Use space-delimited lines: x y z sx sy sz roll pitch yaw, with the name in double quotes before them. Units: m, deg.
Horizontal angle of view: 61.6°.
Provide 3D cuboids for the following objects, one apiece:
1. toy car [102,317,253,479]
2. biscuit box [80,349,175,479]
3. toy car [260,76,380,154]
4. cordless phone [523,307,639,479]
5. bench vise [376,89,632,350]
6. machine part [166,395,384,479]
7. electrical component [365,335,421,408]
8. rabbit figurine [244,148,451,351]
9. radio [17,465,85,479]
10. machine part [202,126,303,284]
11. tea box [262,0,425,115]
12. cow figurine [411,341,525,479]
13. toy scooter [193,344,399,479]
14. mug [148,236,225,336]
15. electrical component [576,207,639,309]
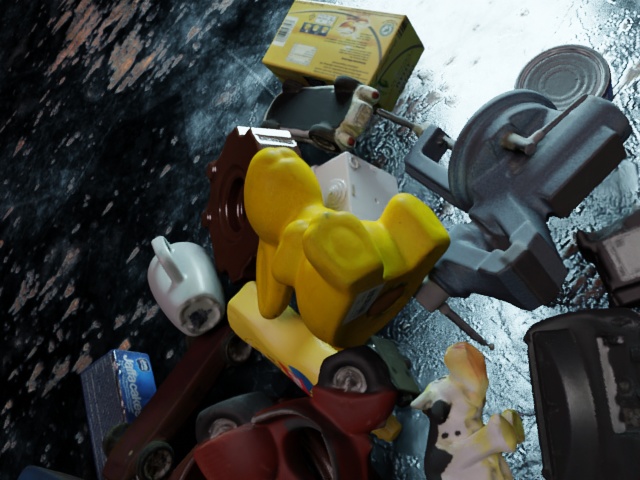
"toy car" -0.146 0.167 0.569 0.089 0.053 0.202 2 47 42
"biscuit box" -0.219 0.227 0.618 0.063 0.059 0.203 -35 58 16
"toy car" -0.005 -0.141 0.612 0.202 0.056 0.073 22 84 55
"cordless phone" 0.251 0.118 0.384 0.184 0.088 0.146 -7 71 17
"bench vise" 0.140 -0.047 0.487 0.223 0.128 0.241 -56 34 12
"machine part" -0.044 0.261 0.488 0.201 0.087 0.202 -48 54 6
"electrical component" 0.061 0.117 0.475 0.021 0.094 0.063 -42 53 17
"rabbit figurine" -0.001 -0.001 0.449 0.122 0.162 0.173 -28 64 -31
"radio" -0.264 0.342 0.493 0.131 0.073 0.229 -1 59 29
"machine part" -0.075 -0.038 0.596 0.179 0.056 0.179 -5 84 57
"tea box" 0.025 -0.221 0.645 0.170 0.068 0.098 28 88 34
"cow figurine" 0.119 0.173 0.440 0.098 0.068 0.167 -30 57 26
"toy scooter" -0.013 0.171 0.409 0.184 0.075 0.135 -27 71 20
"mug" -0.149 0.050 0.602 0.081 0.109 0.107 -27 33 -14
"electrical component" 0.275 0.005 0.423 0.119 0.047 0.075 -28 61 18
